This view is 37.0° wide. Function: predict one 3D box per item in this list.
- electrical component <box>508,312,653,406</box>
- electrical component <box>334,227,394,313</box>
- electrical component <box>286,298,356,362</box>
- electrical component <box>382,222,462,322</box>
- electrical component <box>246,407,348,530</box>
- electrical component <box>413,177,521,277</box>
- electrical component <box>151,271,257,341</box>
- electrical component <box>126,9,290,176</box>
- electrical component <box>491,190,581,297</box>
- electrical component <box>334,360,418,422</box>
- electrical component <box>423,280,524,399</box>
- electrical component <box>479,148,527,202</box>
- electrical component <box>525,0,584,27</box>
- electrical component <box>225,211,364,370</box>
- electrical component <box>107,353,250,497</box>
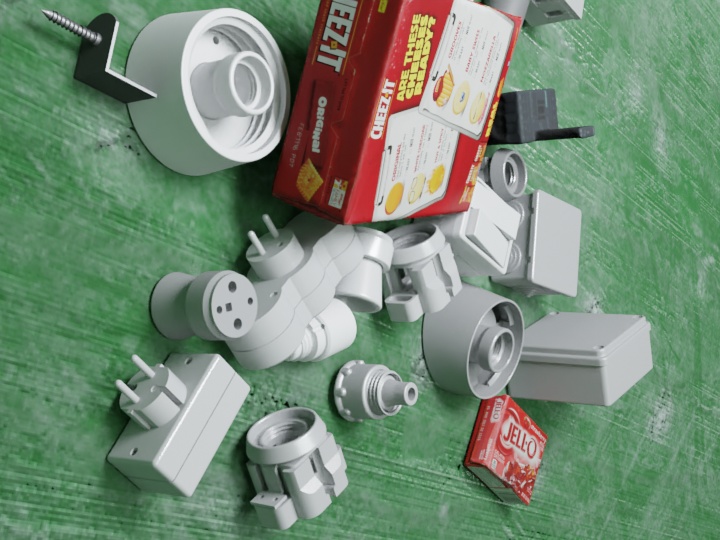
[{"bbox_3d":[0.210,0.083,1.032,0.109,0.109,0.056,-25,110,-49],"label":"electrical component"},{"bbox_3d":[0.000,0.000,0.823,0.045,0.045,0.055,33,63,-46],"label":"electrical component"},{"bbox_3d":[-0.037,0.047,0.779,0.078,0.040,0.040,-22,105,-50],"label":"electrical component"},{"bbox_3d":[0.046,-0.002,0.871,0.078,0.058,0.057,-42,123,-44],"label":"electrical component"},{"bbox_3d":[-0.047,0.133,0.750,0.078,0.058,0.057,-39,121,-45],"label":"electrical component"},{"bbox_3d":[0.097,-0.035,0.933,0.096,0.061,0.061,36,61,-45],"label":"electrical component"},{"bbox_3d":[-0.100,0.023,0.689,0.045,0.055,0.045,3,86,-51],"label":"electrical component"},{"bbox_3d":[-0.091,-0.118,0.701,0.108,0.060,0.108,3,86,-51],"label":"electrical component"},{"bbox_3d":[0.169,-0.023,1.032,0.100,0.048,0.099,17,75,-50],"label":"electrical component"},{"bbox_3d":[0.015,0.094,0.823,0.048,0.062,0.048,3,86,-51],"label":"electrical component"},{"bbox_3d":[0.099,0.062,0.949,0.099,0.064,0.099,-21,118,-46],"label":"electrical component"},{"bbox_3d":[0.116,-0.084,0.963,0.066,0.055,0.048,-3,90,-51],"label":"electrical component"},{"bbox_3d":[0.178,-0.326,1.047,0.089,0.062,0.150,30,66,-47],"label":"electrical component"},{"bbox_3d":[-0.055,-0.004,0.748,0.138,0.052,0.073,-54,128,-37],"label":"electrical component"},{"bbox_3d":[-0.122,0.084,0.665,0.075,0.047,0.083,52,51,-35],"label":"electrical component"}]
